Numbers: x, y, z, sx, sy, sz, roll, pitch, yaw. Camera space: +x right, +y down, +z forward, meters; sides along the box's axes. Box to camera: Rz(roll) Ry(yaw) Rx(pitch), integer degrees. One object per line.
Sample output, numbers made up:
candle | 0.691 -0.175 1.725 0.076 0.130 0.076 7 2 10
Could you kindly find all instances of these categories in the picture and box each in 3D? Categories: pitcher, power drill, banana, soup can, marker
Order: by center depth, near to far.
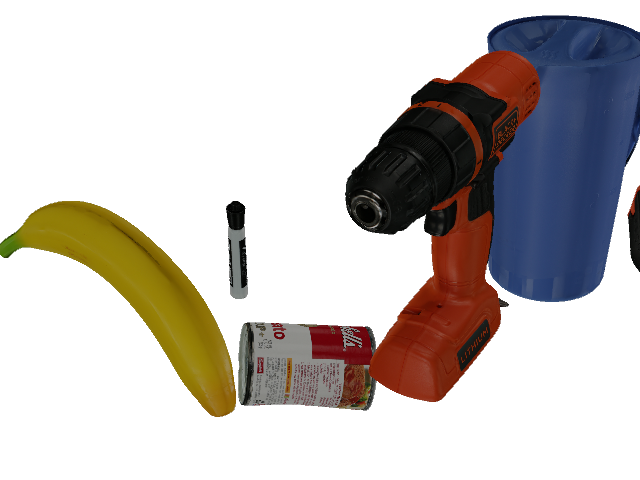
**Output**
power drill | 0.068 0.000 0.620 0.057 0.188 0.184 22 39 26
banana | -0.119 0.029 0.668 0.198 0.070 0.037 35 32 20
soup can | -0.012 0.101 0.855 0.102 0.068 0.068 3 -1 -11
pitcher | 0.220 -0.074 0.961 0.149 0.243 0.145 3 30 9
marker | -0.084 0.010 1.083 0.020 0.121 0.020 1 40 -1

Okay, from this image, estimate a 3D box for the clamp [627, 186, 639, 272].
clamp | 0.268 0.025 0.694 0.120 0.039 0.171 -3 46 -20
